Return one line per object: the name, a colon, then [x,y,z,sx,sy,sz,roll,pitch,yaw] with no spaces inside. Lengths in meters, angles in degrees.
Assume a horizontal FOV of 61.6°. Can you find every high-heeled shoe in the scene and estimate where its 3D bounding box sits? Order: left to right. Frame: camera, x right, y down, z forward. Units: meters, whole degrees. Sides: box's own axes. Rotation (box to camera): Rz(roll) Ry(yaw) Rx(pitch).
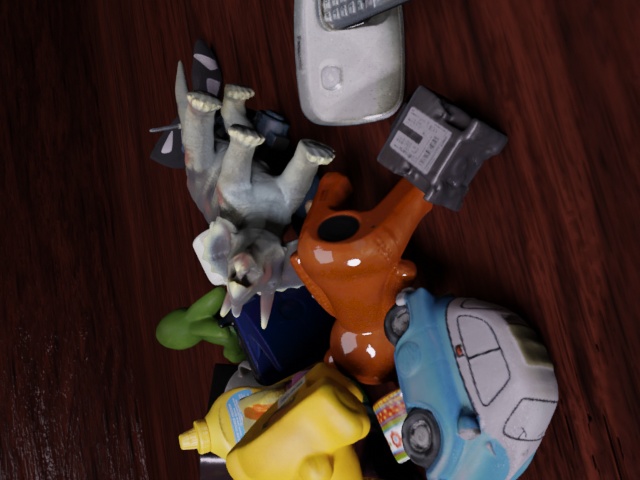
high-heeled shoe: [-0.253,-0.250,0.979,0.086,0.145,0.248,-26,74,60]

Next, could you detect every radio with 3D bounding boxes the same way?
radio: [-0.153,0.324,0.898,0.230,0.073,0.131,-98,12,-66]

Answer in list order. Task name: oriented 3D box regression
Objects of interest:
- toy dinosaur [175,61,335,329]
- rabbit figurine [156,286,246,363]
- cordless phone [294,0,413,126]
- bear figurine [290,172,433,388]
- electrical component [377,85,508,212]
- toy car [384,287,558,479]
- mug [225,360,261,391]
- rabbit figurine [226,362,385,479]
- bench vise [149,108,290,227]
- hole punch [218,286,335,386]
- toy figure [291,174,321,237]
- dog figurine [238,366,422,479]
toy dinosaur: [-0.104,-0.067,0.638,0.405,0.131,0.192,50,129,48]
rabbit figurine: [-0.179,0.145,0.888,0.159,0.170,0.121,-40,60,59]
cordless phone: [0.056,-0.180,0.472,0.184,0.089,0.146,5,100,58]
bear figurine: [0.050,0.048,0.521,0.120,0.132,0.195,4,135,29]
electrical component: [0.088,-0.085,0.445,0.074,0.047,0.119,-57,44,23]
toy car: [0.119,0.101,0.400,0.103,0.109,0.162,-33,52,35]
mug: [-0.081,0.232,0.805,0.107,0.081,0.109,13,118,35]
rabbit figurine: [0.011,0.219,0.473,0.173,0.162,0.122,46,168,-4]
bench vise: [-0.141,-0.106,0.799,0.241,0.129,0.223,37,122,33]
hole punch: [-0.039,0.105,0.663,0.116,0.142,0.092,63,150,10]
toy figure: [-0.003,-0.002,0.643,0.058,0.064,0.154,-18,82,21]
dog figurine: [0.015,0.249,0.590,0.191,0.108,0.219,-33,69,32]
